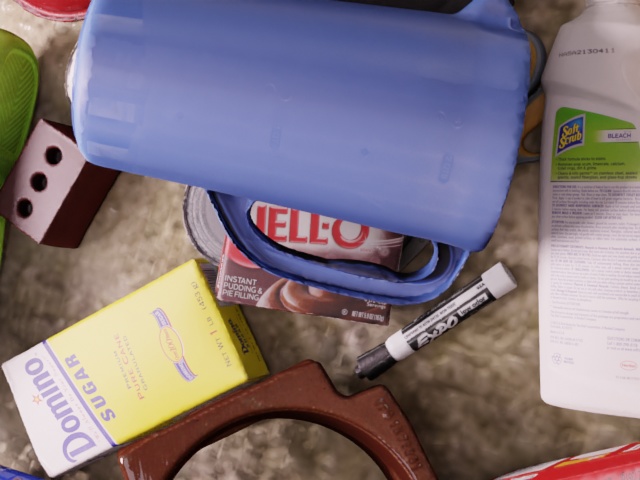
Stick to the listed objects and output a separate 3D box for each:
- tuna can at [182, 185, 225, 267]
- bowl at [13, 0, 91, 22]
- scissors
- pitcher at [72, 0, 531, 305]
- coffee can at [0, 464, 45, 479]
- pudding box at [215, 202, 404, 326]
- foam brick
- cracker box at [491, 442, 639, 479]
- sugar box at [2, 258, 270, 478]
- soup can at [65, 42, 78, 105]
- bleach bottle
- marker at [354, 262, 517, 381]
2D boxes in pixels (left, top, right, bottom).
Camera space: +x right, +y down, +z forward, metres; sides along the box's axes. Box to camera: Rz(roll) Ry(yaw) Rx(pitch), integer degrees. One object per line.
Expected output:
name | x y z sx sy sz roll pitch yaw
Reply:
tuna can | -0.049 -0.022 0.730 0.086 0.033 0.086 -1 88 20
bowl | -0.193 -0.245 0.778 0.162 0.055 0.162 -1 88 20
scissors | 0.090 -0.057 0.689 0.202 0.016 0.096 -34 80 18
pitcher | -0.012 -0.067 0.609 0.243 0.145 0.149 9 60 0
coffee can | -0.186 0.221 0.736 0.140 0.102 0.103 12 92 20
pudding box | -0.004 0.001 0.682 0.113 0.039 0.090 9 95 -6
foam brick | -0.189 -0.040 0.772 0.053 0.051 0.078 34 100 18
cracker box | 0.185 0.223 0.587 0.164 0.071 0.214 -27 78 45
sugar box | -0.133 0.091 0.751 0.176 0.048 0.093 -29 80 16
soup can | -0.116 -0.104 0.740 0.102 0.068 0.068 21 95 20
bleach bottle | 0.177 -0.028 0.615 0.103 0.067 0.251 2 95 36
marker | 0.073 0.055 0.692 0.121 0.020 0.020 -36 77 15
